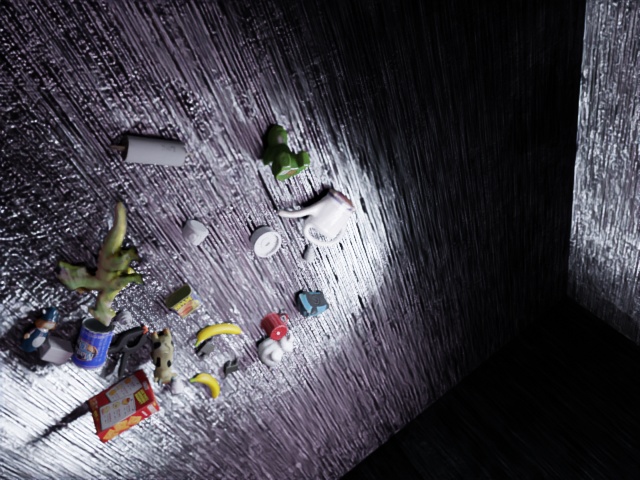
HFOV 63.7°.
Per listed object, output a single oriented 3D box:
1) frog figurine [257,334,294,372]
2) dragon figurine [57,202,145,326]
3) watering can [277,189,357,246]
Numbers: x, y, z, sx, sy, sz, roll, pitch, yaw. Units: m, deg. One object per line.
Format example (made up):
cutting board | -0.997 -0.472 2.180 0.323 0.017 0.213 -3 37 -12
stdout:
frog figurine | -0.184 0.456 2.169 0.122 0.140 0.157 37 117 -18
dragon figurine | -0.678 0.085 1.584 0.244 0.124 0.402 -14 118 -18
watering can | 0.006 -0.098 1.950 0.224 0.105 0.343 -52 136 4
